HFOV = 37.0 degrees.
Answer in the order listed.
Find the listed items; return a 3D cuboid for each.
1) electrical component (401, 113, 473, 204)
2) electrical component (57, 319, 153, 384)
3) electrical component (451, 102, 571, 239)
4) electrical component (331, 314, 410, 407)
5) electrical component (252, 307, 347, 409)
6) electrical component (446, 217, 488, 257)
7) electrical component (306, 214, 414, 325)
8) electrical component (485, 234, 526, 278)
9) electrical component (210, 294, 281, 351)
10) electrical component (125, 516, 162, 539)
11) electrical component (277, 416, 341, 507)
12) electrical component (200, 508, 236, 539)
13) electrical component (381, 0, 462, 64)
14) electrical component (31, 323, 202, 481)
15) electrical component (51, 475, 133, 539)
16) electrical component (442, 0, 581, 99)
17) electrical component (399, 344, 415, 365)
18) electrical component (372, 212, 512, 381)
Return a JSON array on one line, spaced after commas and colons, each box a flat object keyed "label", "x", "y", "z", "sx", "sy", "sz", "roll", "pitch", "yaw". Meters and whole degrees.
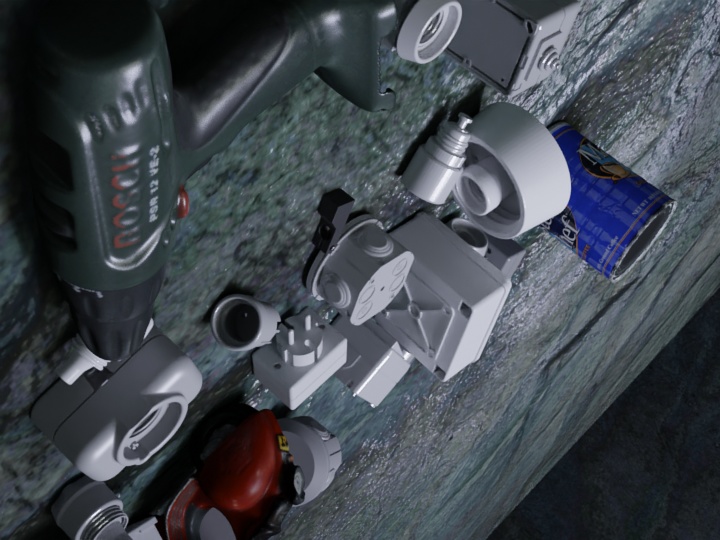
[{"label": "electrical component", "x": 0.065, "y": -0.089, "z": 0.854, "sx": 0.040, "sy": 0.040, "sz": 0.078, "roll": -12, "pitch": 137, "yaw": -59}, {"label": "electrical component", "x": -0.154, "y": 0.042, "z": 0.638, "sx": 0.061, "sy": 0.035, "sz": 0.035, "roll": -46, "pitch": 159, "yaw": -5}, {"label": "electrical component", "x": 0.113, "y": -0.077, "z": 0.887, "sx": 0.060, "sy": 0.108, "sz": 0.108, "roll": -33, "pitch": 154, "yaw": -23}, {"label": "electrical component", "x": 0.004, "y": 0.081, "z": 0.989, "sx": 0.061, "sy": 0.062, "sz": 0.096, "roll": -49, "pitch": 159, "yaw": -2}, {"label": "electrical component", "x": -0.049, "y": 0.062, "z": 0.871, "sx": 0.066, "sy": 0.047, "sz": 0.076, "roll": -41, "pitch": 157, "yaw": -25}, {"label": "electrical component", "x": 0.090, "y": -0.016, "z": 1.024, "sx": 0.066, "sy": 0.048, "sz": 0.055, "roll": -23, "pitch": 154, "yaw": -50}, {"label": "electrical component", "x": 0.000, "y": 0.000, "z": 0.858, "sx": 0.080, "sy": 0.051, "sz": 0.080, "roll": -42, "pitch": 158, "yaw": -21}, {"label": "electrical component", "x": 0.123, "y": 0.000, "z": 1.114, "sx": 0.077, "sy": 0.047, "sz": 0.065, "roll": -23, "pitch": 146, "yaw": -50}, {"label": "electrical component", "x": -0.081, "y": 0.038, "z": 0.776, "sx": 0.040, "sy": 0.040, "sz": 0.046, "roll": -53, "pitch": 165, "yaw": 6}, {"label": "electrical component", "x": -0.197, "y": 0.235, "z": 0.809, "sx": 0.100, "sy": 0.048, "sz": 0.100, "roll": -30, "pitch": 178, "yaw": 44}, {"label": "electrical component", "x": -0.060, "y": 0.175, "z": 0.995, "sx": 0.080, "sy": 0.080, "sz": 0.051, "roll": -55, "pitch": 164, "yaw": 13}, {"label": "electrical component", "x": -0.118, "y": 0.222, "z": 0.956, "sx": 0.080, "sy": 0.080, "sz": 0.051, "roll": -43, "pitch": 163, "yaw": -19}, {"label": "electrical component", "x": 0.027, "y": -0.155, "z": 0.641, "sx": 0.048, "sy": 0.055, "sz": 0.066, "roll": -36, "pitch": 155, "yaw": -34}, {"label": "electrical component", "x": -0.150, "y": 0.083, "z": 0.682, "sx": 0.095, "sy": 0.059, "sz": 0.053, "roll": -45, "pitch": 159, "yaw": -13}, {"label": "electrical component", "x": -0.186, "y": 0.180, "z": 0.767, "sx": 0.043, "sy": 0.062, "sz": 0.043, "roll": -42, "pitch": 158, "yaw": -22}, {"label": "electrical component", "x": 0.101, "y": -0.164, "z": 0.719, "sx": 0.061, "sy": 0.096, "sz": 0.061, "roll": -33, "pitch": 154, "yaw": -39}, {"label": "electrical component", "x": 0.045, "y": 0.071, "z": 1.075, "sx": 0.076, "sy": 0.047, "sz": 0.066, "roll": -55, "pitch": 159, "yaw": 9}, {"label": "electrical component", "x": 0.066, "y": 0.024, "z": 0.954, "sx": 0.056, "sy": 0.109, "sz": 0.108, "roll": -32, "pitch": 153, "yaw": -35}]
